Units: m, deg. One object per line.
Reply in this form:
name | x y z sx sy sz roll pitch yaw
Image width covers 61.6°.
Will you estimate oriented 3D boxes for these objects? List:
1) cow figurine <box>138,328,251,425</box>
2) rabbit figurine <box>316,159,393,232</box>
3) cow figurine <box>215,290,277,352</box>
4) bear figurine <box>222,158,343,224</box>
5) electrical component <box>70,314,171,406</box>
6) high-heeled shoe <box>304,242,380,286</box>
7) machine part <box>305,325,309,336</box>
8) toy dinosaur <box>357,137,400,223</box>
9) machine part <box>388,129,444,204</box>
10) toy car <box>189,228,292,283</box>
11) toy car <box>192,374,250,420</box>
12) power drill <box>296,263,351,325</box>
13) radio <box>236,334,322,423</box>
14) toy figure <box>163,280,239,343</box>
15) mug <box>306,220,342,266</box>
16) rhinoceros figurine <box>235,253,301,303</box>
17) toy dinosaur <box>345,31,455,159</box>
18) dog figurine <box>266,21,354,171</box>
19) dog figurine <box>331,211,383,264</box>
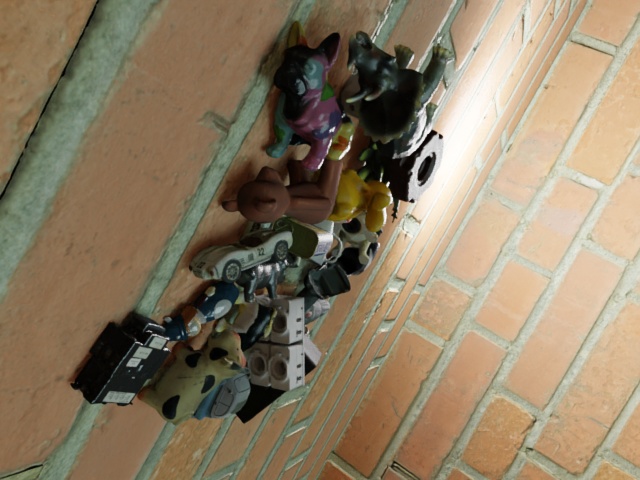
cow figurine | -0.216 0.244 0.974 0.195 0.127 0.085 -52 161 -13
rabbit figurine | 0.084 -0.093 1.110 0.173 0.163 0.121 -1 116 -37
cow figurine | -0.158 0.190 1.075 0.167 0.098 0.068 -58 165 -3
bear figurine | -0.062 -0.087 0.908 0.195 0.120 0.132 8 85 -49
electrical component | -0.292 0.180 0.814 0.134 0.058 0.114 -56 161 -10
high-heeled shoe | 0.062 0.057 1.377 0.249 0.086 0.145 -36 169 -14
machine part | -0.091 0.291 1.385 0.079 0.079 0.243 -20 137 -59
toy dinosaur | 0.161 -0.181 1.282 0.198 0.105 0.470 -58 152 -8
machine part | 0.221 -0.169 1.221 0.179 0.056 0.179 -41 146 -36
toy car | -0.131 0.023 0.919 0.202 0.074 0.056 -22 114 -47
toy car | -0.204 0.318 1.133 0.161 0.103 0.109 -65 158 8
power drill | -0.020 0.136 1.242 0.232 0.086 0.207 -11 160 -42
radio | -0.104 0.324 1.277 0.229 0.073 0.131 -39 178 11
toy figure | -0.209 0.126 0.936 0.154 0.058 0.064 -41 113 -37
mug | -0.002 -0.004 1.162 0.081 0.109 0.107 140 -28 -83
rhinoceros figurine | -0.110 0.057 1.054 0.190 0.073 0.112 -12 119 -60
toy dinosaur | 0.141 -0.216 0.959 0.192 0.131 0.404 -60 161 -11
dog figurine | -0.006 -0.230 0.854 0.191 0.109 0.219 -36 146 -45
dog figurine | 0.109 -0.054 1.381 0.190 0.121 0.172 -57 167 -49
